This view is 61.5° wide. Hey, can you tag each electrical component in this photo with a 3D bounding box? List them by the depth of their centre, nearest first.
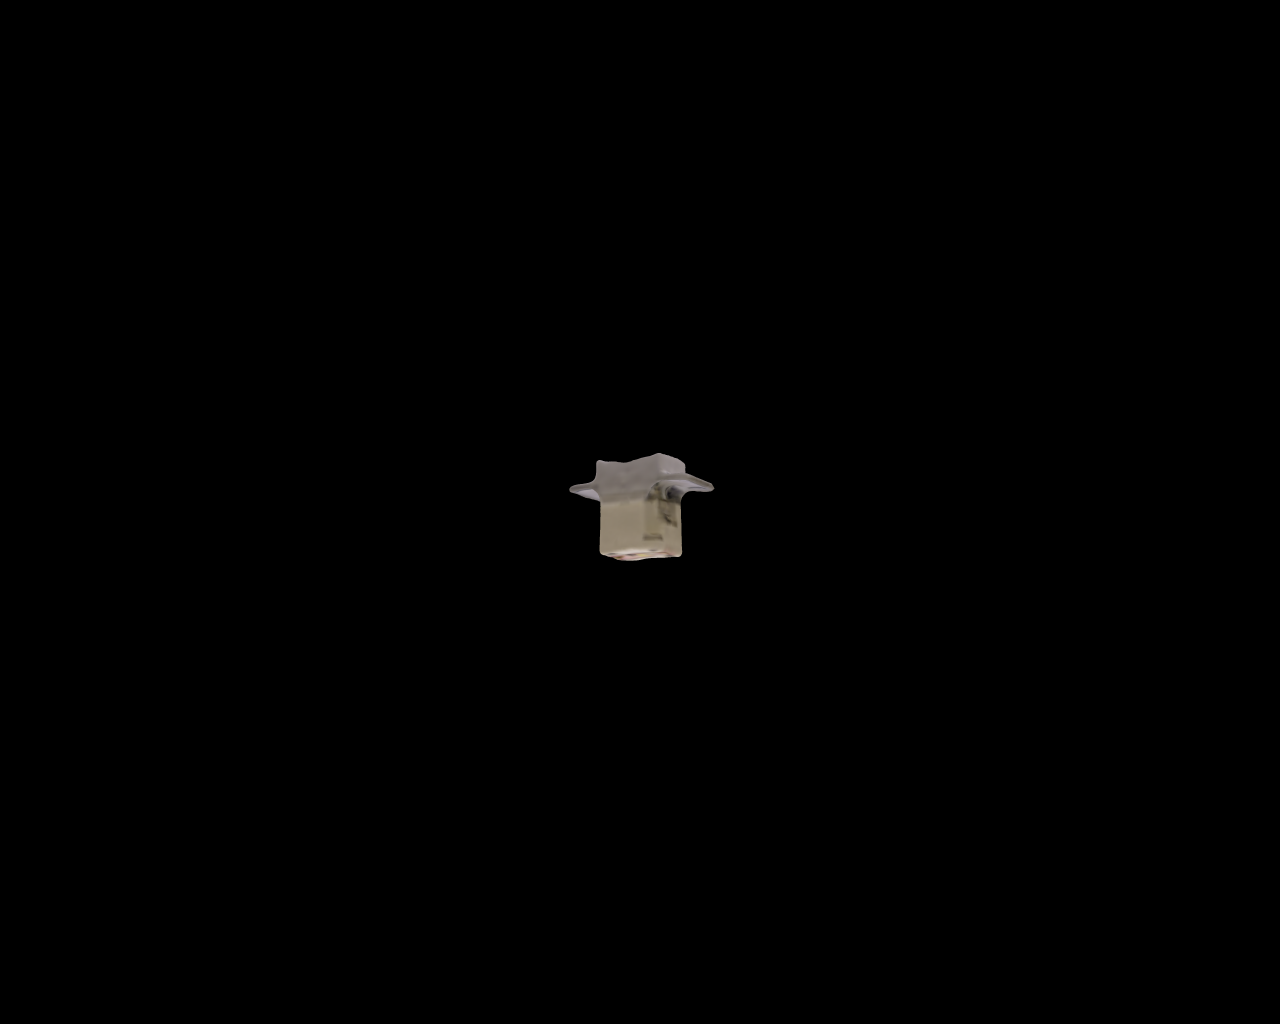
[{"bbox_3d":[0.001,-0.003,0.650,0.081,0.063,0.042,-5,-11,28],"label":"electrical component"}]
